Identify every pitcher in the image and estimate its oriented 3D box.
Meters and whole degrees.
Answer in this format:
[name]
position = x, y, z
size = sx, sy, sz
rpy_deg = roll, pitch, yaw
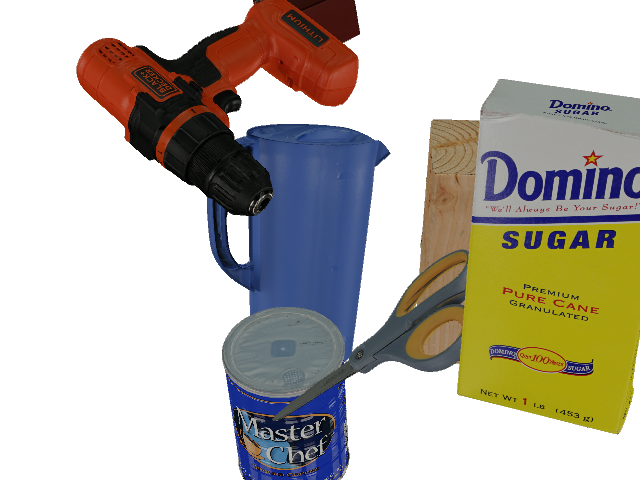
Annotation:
[pitcher]
position = -0.024, 0.004, 1.087
size = 0.149, 0.243, 0.144
rpy_deg = 9, 15, 22

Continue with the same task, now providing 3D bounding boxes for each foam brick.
[foam brick]
position = -0.012, -0.202, 0.960
size = 0.078, 0.051, 0.053
rpy_deg = -27, 43, -14

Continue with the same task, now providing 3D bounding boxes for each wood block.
[wood block]
position = 0.136, 0.005, 0.947
size = 0.091, 0.206, 0.090
rpy_deg = 2, 36, 3

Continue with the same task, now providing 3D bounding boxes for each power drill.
[power drill]
position = -0.058, -0.108, 0.795
size = 0.184, 0.057, 0.187
rpy_deg = 42, 47, 20

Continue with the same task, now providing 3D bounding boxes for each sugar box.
[sugar box]
position = 0.124, 0.011, 0.548
size = 0.093, 0.176, 0.048
rpy_deg = 11, 35, 19

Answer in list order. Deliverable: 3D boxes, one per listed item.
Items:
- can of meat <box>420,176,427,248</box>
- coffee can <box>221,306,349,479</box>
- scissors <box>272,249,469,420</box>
[can of meat]
position = 0.161, -0.020, 1.179
size = 0.057, 0.084, 0.102
rpy_deg = -17, 31, -42
[coffee can]
position = -0.028, 0.143, 0.930
size = 0.103, 0.140, 0.103
rpy_deg = -2, 39, 2
[scissors]
position = 0.040, 0.088, 0.734
size = 0.016, 0.202, 0.096
rpy_deg = 35, 18, -27
